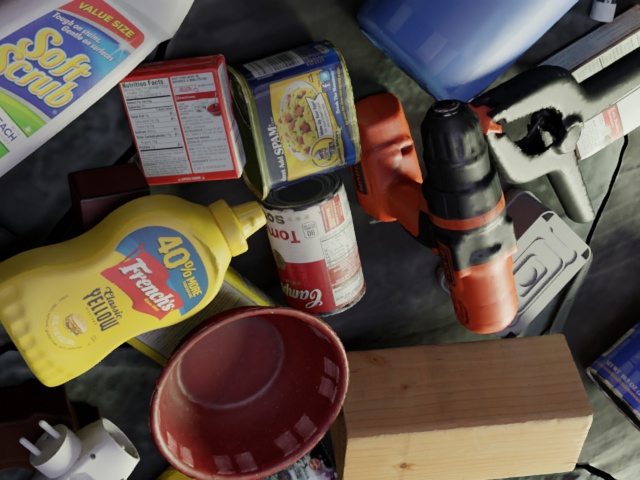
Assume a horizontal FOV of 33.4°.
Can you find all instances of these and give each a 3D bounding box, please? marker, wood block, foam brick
[{"bbox_3d":[0.241,-0.237,0.860,0.020,0.020,0.121,-2,115,-22],"label":"marker"},{"bbox_3d":[0.116,0.150,0.920,0.206,0.090,0.091,-4,136,-7],"label":"wood block"},{"bbox_3d":[-0.152,-0.009,0.788,0.051,0.053,0.078,-11,119,-19],"label":"foam brick"}]

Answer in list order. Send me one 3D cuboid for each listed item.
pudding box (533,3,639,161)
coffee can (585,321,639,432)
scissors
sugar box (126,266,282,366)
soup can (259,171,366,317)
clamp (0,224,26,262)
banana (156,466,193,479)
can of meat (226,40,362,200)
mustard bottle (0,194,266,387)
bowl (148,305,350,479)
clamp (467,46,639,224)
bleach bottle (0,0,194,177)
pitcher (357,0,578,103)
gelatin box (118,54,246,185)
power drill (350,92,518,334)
[{"bbox_3d":[0.244,-0.132,0.902,0.113,0.039,0.090,-32,124,-8],"label":"pudding box"},{"bbox_3d":[0.344,0.116,1.031,0.140,0.103,0.102,-42,123,1],"label":"coffee can"},{"bbox_3d":[0.231,0.111,1.033,0.096,0.016,0.202,27,102,-33],"label":"scissors"},{"bbox_3d":[-0.080,0.075,0.866,0.093,0.048,0.176,-46,127,4],"label":"sugar box"},{"bbox_3d":[-0.006,0.001,0.846,0.068,0.069,0.102,-21,121,-12],"label":"soup can"},{"bbox_3d":[-0.248,0.054,0.773,0.120,0.039,0.171,-40,117,-30],"label":"clamp"},{"bbox_3d":[-0.134,0.226,0.909,0.037,0.070,0.197,45,83,-2],"label":"banana"},{"bbox_3d":[-0.021,-0.092,0.800,0.083,0.057,0.102,-19,121,-15],"label":"can of meat"},{"bbox_3d":[-0.126,0.022,0.746,0.191,0.058,0.096,-27,122,-8],"label":"mustard bottle"},{"bbox_3d":[-0.061,0.109,0.830,0.162,0.055,0.162,-11,121,-19],"label":"bowl"},{"bbox_3d":[0.190,-0.095,0.824,0.209,0.036,0.165,8,113,-46],"label":"clamp"},{"bbox_3d":[-0.181,-0.133,0.709,0.251,0.068,0.102,-40,122,-3],"label":"bleach bottle"},{"bbox_3d":[0.139,-0.215,0.759,0.149,0.145,0.243,38,99,-29],"label":"pitcher"},{"bbox_3d":[-0.098,-0.086,0.769,0.073,0.030,0.089,-4,119,12],"label":"gelatin box"},{"bbox_3d":[0.077,-0.043,0.788,0.057,0.188,0.184,-21,123,-11],"label":"power drill"}]
